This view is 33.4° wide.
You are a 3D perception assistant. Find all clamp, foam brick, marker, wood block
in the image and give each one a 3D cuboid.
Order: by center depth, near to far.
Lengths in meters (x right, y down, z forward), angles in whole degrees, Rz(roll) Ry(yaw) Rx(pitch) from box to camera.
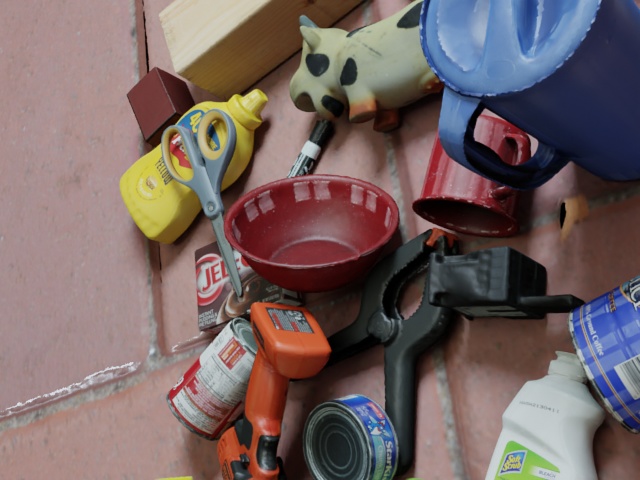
[{"bbox_3d":[0.067,0.090,0.941,0.165,0.036,0.210,44,106,36],"label":"clamp"},{"bbox_3d":[-0.021,-0.068,1.072,0.020,0.020,0.121,32,95,39],"label":"marker"},{"bbox_3d":[-0.058,-0.247,1.115,0.206,0.090,0.090,-33,58,24],"label":"wood block"},{"bbox_3d":[-0.172,-0.144,1.190,0.051,0.052,0.078,-40,54,20],"label":"foam brick"}]

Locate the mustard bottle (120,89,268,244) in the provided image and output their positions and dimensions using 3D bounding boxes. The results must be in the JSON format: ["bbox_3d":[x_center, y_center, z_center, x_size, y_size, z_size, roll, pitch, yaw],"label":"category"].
[{"bbox_3d":[-0.127,-0.089,1.134,0.192,0.058,0.096,-42,57,18],"label":"mustard bottle"}]

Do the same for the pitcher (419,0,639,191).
[{"bbox_3d":[0.183,-0.118,0.789,0.149,0.242,0.145,-25,61,29],"label":"pitcher"}]

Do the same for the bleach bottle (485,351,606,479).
[{"bbox_3d":[0.169,0.210,0.808,0.103,0.068,0.251,10,78,37],"label":"bleach bottle"}]

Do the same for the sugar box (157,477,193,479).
[{"bbox_3d":[-0.145,0.320,1.000,0.093,0.048,0.176,-42,52,52],"label":"sugar box"}]

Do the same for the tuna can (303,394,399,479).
[{"bbox_3d":[0.025,0.177,0.911,0.086,0.033,0.086,5,97,46],"label":"tuna can"}]

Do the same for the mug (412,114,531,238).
[{"bbox_3d":[0.137,-0.057,0.897,0.117,0.093,0.081,-17,55,65],"label":"mug"}]

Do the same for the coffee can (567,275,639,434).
[{"bbox_3d":[0.264,0.063,0.758,0.140,0.102,0.103,-33,58,25],"label":"coffee can"}]

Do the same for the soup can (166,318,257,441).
[{"bbox_3d":[-0.090,0.133,1.025,0.102,0.068,0.069,-49,52,13],"label":"soup can"}]

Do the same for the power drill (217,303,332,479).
[{"bbox_3d":[-0.042,0.161,0.916,0.184,0.057,0.188,-127,49,-64],"label":"power drill"}]

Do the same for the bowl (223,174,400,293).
[{"bbox_3d":[-0.006,0.001,0.982,0.162,0.161,0.055,28,135,40],"label":"bowl"}]

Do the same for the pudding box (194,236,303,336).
[{"bbox_3d":[-0.073,0.038,1.062,0.114,0.039,0.090,-22,62,30],"label":"pudding box"}]

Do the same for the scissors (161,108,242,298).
[{"bbox_3d":[-0.096,-0.049,1.062,0.096,0.016,0.202,-43,63,17],"label":"scissors"}]
